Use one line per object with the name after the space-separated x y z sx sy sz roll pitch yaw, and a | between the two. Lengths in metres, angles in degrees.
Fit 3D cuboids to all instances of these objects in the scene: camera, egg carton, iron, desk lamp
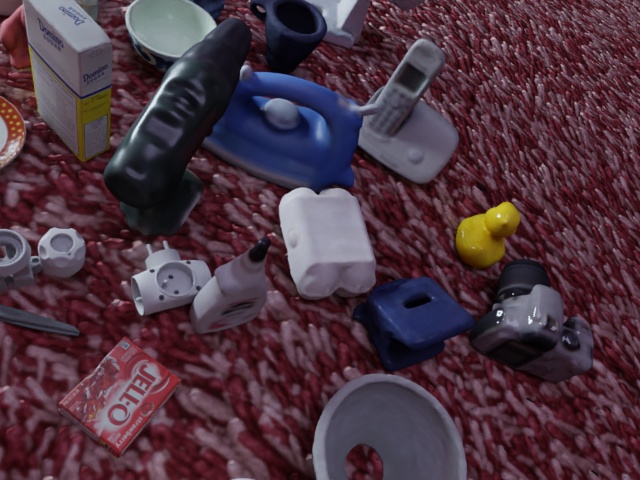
0.289 0.097 0.759 0.143 0.100 0.137 24 53 -9 | camera
0.007 0.003 0.709 0.107 0.069 0.150 -2 61 -25 | egg carton
-0.056 -0.162 0.738 0.259 0.141 0.118 16 55 -14 | iron
0.071 -0.415 0.906 0.204 0.213 0.118 11 57 -18 | desk lamp

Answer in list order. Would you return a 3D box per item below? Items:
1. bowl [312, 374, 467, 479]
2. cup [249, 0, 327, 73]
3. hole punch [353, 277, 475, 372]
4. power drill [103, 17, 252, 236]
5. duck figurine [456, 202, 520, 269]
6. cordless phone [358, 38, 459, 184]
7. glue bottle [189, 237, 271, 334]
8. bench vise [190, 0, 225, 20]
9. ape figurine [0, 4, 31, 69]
0.062 0.229 0.591 0.168 0.074 0.167 12 56 -18 | bowl
-0.058 -0.303 0.853 0.118 0.095 0.092 25 53 -8 | cup
0.112 0.091 0.689 0.109 0.091 0.101 -14 67 -30 | hole punch
-0.153 -0.105 0.617 0.076 0.208 0.230 27 53 -6 | power drill
0.247 -0.014 0.817 0.077 0.086 0.105 39 53 3 | duck figurine
0.143 -0.180 0.811 0.147 0.185 0.094 32 53 -3 | cordless phone
-0.081 0.044 0.580 0.078 0.173 0.037 -16 68 -31 | glue bottle
-0.210 -0.431 0.786 0.207 0.219 0.121 26 53 -8 | bench vise
-0.345 -0.261 0.700 0.078 0.092 0.076 18 55 -13 | ape figurine
